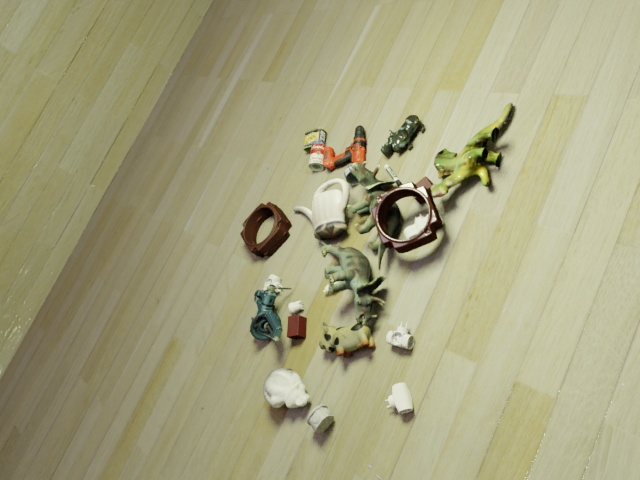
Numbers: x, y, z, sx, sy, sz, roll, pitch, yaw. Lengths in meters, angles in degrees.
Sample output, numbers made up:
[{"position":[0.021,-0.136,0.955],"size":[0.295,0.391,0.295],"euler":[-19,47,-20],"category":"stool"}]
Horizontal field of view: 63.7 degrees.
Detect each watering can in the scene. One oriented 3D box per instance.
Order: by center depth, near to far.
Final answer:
[{"position":[0.006,-0.101,2.000],"size":[0.343,0.103,0.228],"euler":[-30,56,47],"category":"watering can"}]

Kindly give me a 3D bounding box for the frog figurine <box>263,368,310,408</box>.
[{"position":[-0.115,0.513,1.741],"size":[0.138,0.120,0.161],"euler":[-41,32,-12],"category":"frog figurine"}]

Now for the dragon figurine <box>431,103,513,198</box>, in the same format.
[{"position":[0.485,-0.294,1.730],"size":[0.242,0.120,0.417],"euler":[2,53,47],"category":"dragon figurine"}]
